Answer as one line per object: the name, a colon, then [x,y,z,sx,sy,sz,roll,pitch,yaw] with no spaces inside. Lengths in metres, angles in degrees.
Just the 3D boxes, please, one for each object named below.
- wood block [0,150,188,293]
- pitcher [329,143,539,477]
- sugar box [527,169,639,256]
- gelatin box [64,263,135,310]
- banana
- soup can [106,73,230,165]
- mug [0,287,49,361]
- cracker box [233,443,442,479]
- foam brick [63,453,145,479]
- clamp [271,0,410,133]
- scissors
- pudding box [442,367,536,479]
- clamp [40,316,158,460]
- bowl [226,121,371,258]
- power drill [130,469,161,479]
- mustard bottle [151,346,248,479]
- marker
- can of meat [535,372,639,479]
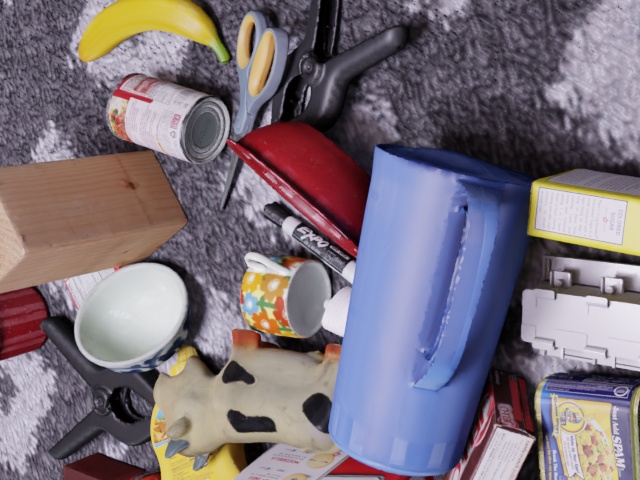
wood block: [-0.240,-0.020,1.023,0.090,0.205,0.091,-36,77,35]
pitcher: [0.083,0.054,0.813,0.145,0.149,0.243,20,103,36]
sugar box: [0.243,-0.013,0.733,0.176,0.093,0.048,15,108,35]
gelatin box: [-0.240,0.026,1.144,0.089,0.030,0.073,-35,78,36]
banana: [-0.172,-0.208,1.045,0.198,0.037,0.069,8,104,36]
soup can: [-0.145,-0.117,1.022,0.102,0.068,0.068,20,110,32]
mug: [-0.371,0.086,1.220,0.093,0.081,0.117,-46,71,33]
cracker box: [-0.013,0.244,0.896,0.164,0.213,0.072,-3,109,36]
foam brick: [-0.237,0.274,1.172,0.078,0.051,0.053,9,103,35]
clamp: [0.000,-0.160,0.924,0.172,0.039,0.120,-47,54,34]
scissors: [-0.073,-0.127,0.994,0.202,0.016,0.096,-60,39,44]
pudding box: [0.132,0.171,0.850,0.039,0.090,0.114,17,113,-1]
clamp: [-0.231,0.162,1.157,0.210,0.036,0.164,-5,95,36]
bowl: [-0.001,-0.050,0.896,0.162,0.162,0.055,39,87,25]
power drill: [-0.124,0.326,1.096,0.188,0.057,0.184,10,101,32]
mustard bottle: [-0.117,0.193,1.039,0.096,0.058,0.191,-24,59,18]
marker: [-0.006,0.001,0.969,0.121,0.020,0.020,37,118,27]
can of meat: [0.214,0.153,0.808,0.084,0.057,0.102,0,98,39]
